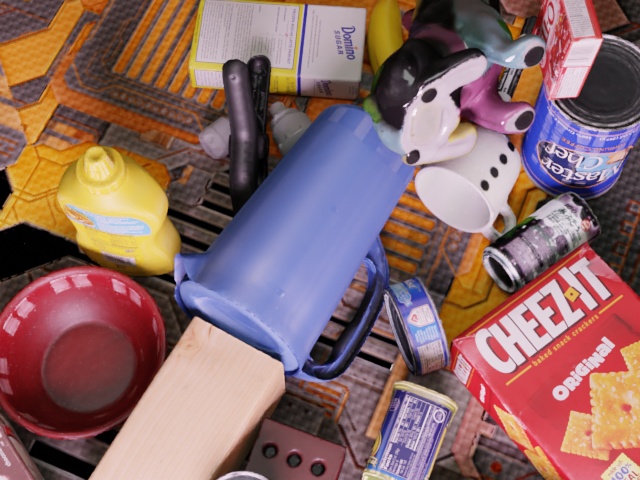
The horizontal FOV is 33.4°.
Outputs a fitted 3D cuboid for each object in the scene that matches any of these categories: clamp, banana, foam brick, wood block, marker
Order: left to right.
[{"bbox_3d":[-0.120,0.184,0.912,0.091,0.090,0.206,27,69,12],"label":"wood block"},{"bbox_3d":[-0.070,-0.096,1.014,0.039,0.120,0.171,0,93,15],"label":"clamp"},{"bbox_3d":[-0.021,0.195,0.925,0.078,0.051,0.053,18,67,9],"label":"foam brick"},{"bbox_3d":[0.088,-0.170,1.098,0.069,0.037,0.198,-12,66,-34],"label":"banana"},{"bbox_3d":[0.204,-0.184,1.108,0.020,0.020,0.121,21,68,10],"label":"marker"}]

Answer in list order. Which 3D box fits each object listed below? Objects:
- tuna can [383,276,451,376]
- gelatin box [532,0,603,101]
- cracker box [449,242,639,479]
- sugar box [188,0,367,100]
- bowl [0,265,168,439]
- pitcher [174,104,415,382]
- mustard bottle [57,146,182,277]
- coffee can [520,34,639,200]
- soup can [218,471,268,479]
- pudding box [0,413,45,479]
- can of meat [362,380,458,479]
[{"bbox_3d":[0.086,0.078,0.957,0.033,0.086,0.086,-19,67,-5],"label":"tuna can"},{"bbox_3d":[0.208,-0.173,0.909,0.030,0.089,0.073,-6,65,-5],"label":"gelatin box"},{"bbox_3d":[0.241,0.131,0.938,0.164,0.072,0.214,-34,69,-14],"label":"cracker box"},{"bbox_3d":[-0.042,-0.199,1.106,0.176,0.048,0.093,6,66,0],"label":"sugar box"},{"bbox_3d":[-0.214,0.107,0.966,0.162,0.055,0.162,0,66,1],"label":"bowl"},{"bbox_3d":[-0.006,0.001,0.980,0.145,0.149,0.242,23,64,27],"label":"pitcher"},{"bbox_3d":[-0.182,-0.030,0.952,0.096,0.191,0.058,14,67,6],"label":"mustard bottle"},{"bbox_3d":[0.251,-0.113,1.009,0.103,0.140,0.103,0,66,1],"label":"coffee can"},{"bbox_3d":[-0.061,0.235,0.880,0.068,0.102,0.068,0,66,1],"label":"soup can"},{"bbox_3d":[-0.266,0.194,0.909,0.039,0.090,0.113,-32,69,-14],"label":"pudding box"},{"bbox_3d":[0.074,0.176,0.905,0.057,0.102,0.084,20,70,9],"label":"can of meat"}]
